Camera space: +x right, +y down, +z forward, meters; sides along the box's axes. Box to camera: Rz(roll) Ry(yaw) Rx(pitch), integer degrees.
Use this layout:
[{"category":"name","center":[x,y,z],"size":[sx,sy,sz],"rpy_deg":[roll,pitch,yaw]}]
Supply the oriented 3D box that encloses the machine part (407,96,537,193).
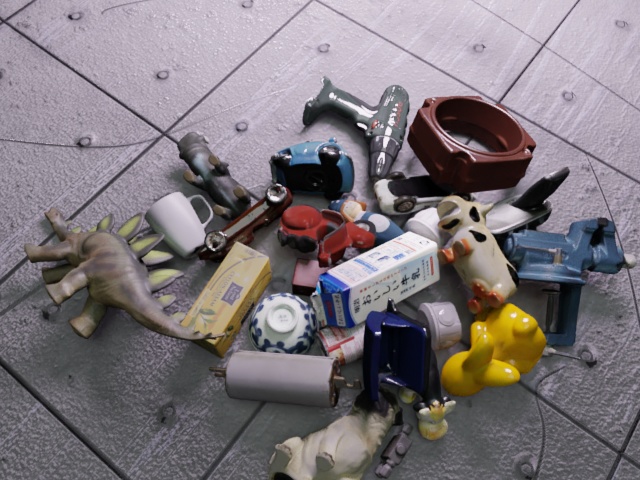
[{"category":"machine part","center":[0.286,-0.187,1.018],"size":[0.201,0.087,0.201],"rpy_deg":[-9,51,-19]}]

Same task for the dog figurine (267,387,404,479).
[{"category":"dog figurine","center":[0.024,0.306,0.822],"size":[0.172,0.121,0.190],"rpy_deg":[-7,19,33]}]

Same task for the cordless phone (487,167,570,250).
[{"category":"cordless phone","center":[0.349,-0.058,0.940],"size":[0.147,0.184,0.089],"rpy_deg":[-22,72,-12]}]

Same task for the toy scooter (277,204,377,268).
[{"category":"toy scooter","center":[-0.002,-0.003,0.926],"size":[0.184,0.075,0.135],"rpy_deg":[11,34,22]}]

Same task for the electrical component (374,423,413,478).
[{"category":"electrical component","center":[0.117,0.319,0.818],"size":[0.021,0.063,0.094],"rpy_deg":[37,68,9]}]

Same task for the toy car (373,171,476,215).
[{"category":"toy car","center":[0.200,-0.091,1.014],"size":[0.202,0.056,0.073],"rpy_deg":[-6,58,-16]}]

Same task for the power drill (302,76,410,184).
[{"category":"power drill","center":[0.072,-0.234,1.074],"size":[0.207,0.086,0.232],"rpy_deg":[21,64,12]}]

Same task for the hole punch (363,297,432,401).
[{"category":"hole punch","center":[0.096,0.169,0.804],"size":[0.092,0.116,0.142],"rpy_deg":[-6,100,-22]}]

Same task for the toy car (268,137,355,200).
[{"category":"toy car","center":[-0.011,-0.144,1.025],"size":[0.162,0.109,0.103],"rpy_deg":[0,41,10]}]

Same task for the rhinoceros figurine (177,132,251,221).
[{"category":"rhinoceros figurine","center":[-0.196,-0.122,0.998],"size":[0.073,0.112,0.190],"rpy_deg":[-41,84,11]}]

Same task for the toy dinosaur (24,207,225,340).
[{"category":"toy dinosaur","center":[-0.337,0.055,0.878],"size":[0.198,0.104,0.472],"rpy_deg":[-37,54,-21]}]

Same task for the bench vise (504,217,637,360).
[{"category":"bench vise","center":[0.420,0.079,0.917],"size":[0.224,0.129,0.240],"rpy_deg":[7,87,-12]}]

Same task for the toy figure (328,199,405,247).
[{"category":"toy figure","center":[0.082,-0.034,0.993],"size":[0.155,0.057,0.064],"rpy_deg":[33,36,15]}]

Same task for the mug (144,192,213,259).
[{"category":"mug","center":[-0.242,-0.026,0.971],"size":[0.109,0.081,0.107],"rpy_deg":[-32,82,-23]}]

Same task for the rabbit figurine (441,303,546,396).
[{"category":"rabbit figurine","center":[0.271,0.190,0.853],"size":[0.173,0.162,0.122],"rpy_deg":[-36,83,1]}]

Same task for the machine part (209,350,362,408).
[{"category":"machine part","center":[-0.056,0.215,0.834],"size":[0.243,0.079,0.079],"rpy_deg":[0,64,14]}]

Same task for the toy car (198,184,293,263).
[{"category":"toy car","center":[-0.130,-0.024,0.960],"size":[0.202,0.089,0.053],"rpy_deg":[-40,86,-18]}]

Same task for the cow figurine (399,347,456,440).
[{"category":"cow figurine","center":[0.165,0.225,0.847],"size":[0.068,0.098,0.167],"rpy_deg":[-15,65,-16]}]

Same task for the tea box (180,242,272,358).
[{"category":"tea box","center":[-0.151,0.100,0.897],"size":[0.068,0.098,0.169],"rpy_deg":[25,68,10]}]

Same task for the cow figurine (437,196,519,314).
[{"category":"cow figurine","center":[0.262,0.011,0.896],"size":[0.127,0.085,0.195],"rpy_deg":[-23,78,-37]}]
